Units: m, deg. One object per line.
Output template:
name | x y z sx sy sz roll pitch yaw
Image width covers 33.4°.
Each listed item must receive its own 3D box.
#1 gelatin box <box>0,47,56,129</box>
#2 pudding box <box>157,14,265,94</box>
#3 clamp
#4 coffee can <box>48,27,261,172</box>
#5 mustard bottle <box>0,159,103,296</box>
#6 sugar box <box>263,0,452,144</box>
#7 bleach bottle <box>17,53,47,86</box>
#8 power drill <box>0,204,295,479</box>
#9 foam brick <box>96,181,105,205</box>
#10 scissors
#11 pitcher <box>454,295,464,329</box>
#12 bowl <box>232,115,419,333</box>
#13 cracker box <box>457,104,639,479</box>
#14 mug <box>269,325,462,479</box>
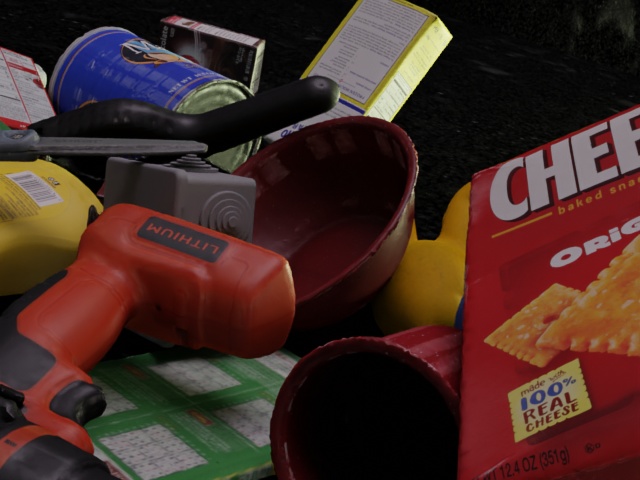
gelatin box | -0.240 -0.107 0.806 0.073 0.030 0.089 12 45 -57
pudding box | -0.102 -0.131 0.936 0.090 0.113 0.039 17 22 7
clamp | -0.091 -0.062 0.714 0.209 0.165 0.036 7 55 -14
coffee can | -0.129 -0.097 0.831 0.140 0.103 0.102 29 23 36
mustard bottle | -0.204 -0.001 0.557 0.096 0.058 0.191 39 27 25
sugar box | 0.032 -0.142 0.981 0.093 0.176 0.048 33 -3 39
bleach bottle | -0.304 -0.123 0.841 0.103 0.068 0.250 25 18 21
power drill | -0.085 0.057 0.420 0.185 0.057 0.187 19 31 21
foam brick | -0.114 -0.011 0.670 0.053 0.051 0.078 13 18 -7
scissors | -0.167 -0.056 0.562 0.201 0.016 0.096 -6 28 -14
pitcher | 0.174 0.076 0.503 0.149 0.145 0.243 3 19 -25
bowl | -0.004 0.001 0.634 0.055 0.162 0.162 54 -6 -35
cracker box | 0.140 0.021 0.411 0.164 0.072 0.213 -23 29 23
mug | 0.045 0.091 0.455 0.117 0.093 0.081 54 26 15
